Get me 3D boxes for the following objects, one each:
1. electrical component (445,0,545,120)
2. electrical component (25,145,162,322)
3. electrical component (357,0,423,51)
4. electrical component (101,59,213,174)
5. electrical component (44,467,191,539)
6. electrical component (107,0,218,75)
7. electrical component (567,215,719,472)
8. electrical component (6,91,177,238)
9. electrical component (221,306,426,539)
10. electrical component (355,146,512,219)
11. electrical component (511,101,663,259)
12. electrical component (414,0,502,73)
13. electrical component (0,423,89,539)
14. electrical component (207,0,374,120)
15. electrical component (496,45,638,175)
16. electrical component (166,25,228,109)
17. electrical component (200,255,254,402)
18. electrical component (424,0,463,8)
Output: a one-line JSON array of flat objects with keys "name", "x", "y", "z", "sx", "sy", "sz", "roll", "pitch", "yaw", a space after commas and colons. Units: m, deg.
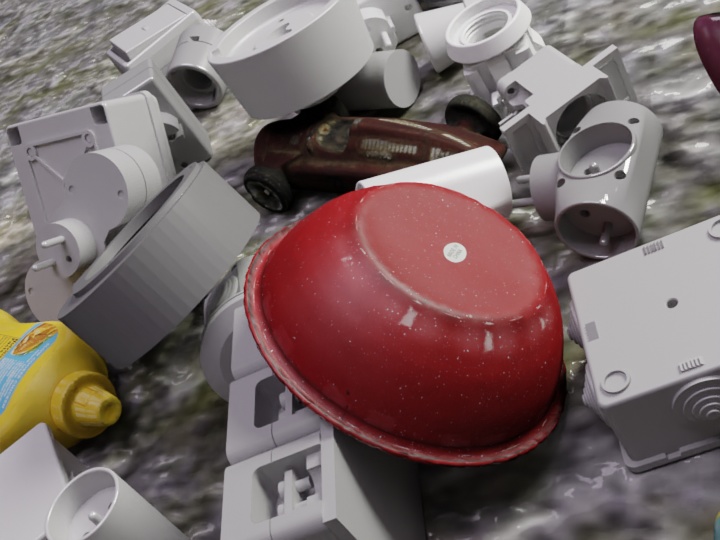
[{"name": "electrical component", "x": 0.090, "y": -0.138, "z": 0.690, "sx": 0.058, "sy": 0.057, "sz": 0.078, "roll": -21, "pitch": 39, "yaw": 19}, {"name": "electrical component", "x": -0.190, "y": -0.017, "z": 0.717, "sx": 0.138, "sy": 0.052, "sz": 0.074, "roll": -61, "pitch": -15, "yaw": 26}, {"name": "electrical component", "x": 0.007, "y": -0.181, "z": 0.811, "sx": 0.083, "sy": 0.047, "sz": 0.075, "roll": -28, "pitch": 38, "yaw": 10}, {"name": "electrical component", "x": -0.154, "y": -0.105, "z": 0.825, "sx": 0.047, "sy": 0.083, "sz": 0.075, "roll": -31, "pitch": 37, "yaw": 7}, {"name": "electrical component", "x": -0.126, "y": 0.150, "z": 0.529, "sx": 0.044, "sy": 0.077, "sz": 0.079, "roll": 19, "pitch": 63, "yaw": 48}, {"name": "electrical component", "x": -0.170, "y": -0.199, "z": 0.960, "sx": 0.096, "sy": 0.061, "sz": 0.062, "roll": -41, "pitch": 37, "yaw": -7}, {"name": "electrical component", "x": 0.144, "y": 0.029, "z": 0.472, "sx": 0.100, "sy": 0.048, "sz": 0.099, "roll": -23, "pitch": 39, "yaw": 18}, {"name": "electrical component", "x": -0.191, "y": -0.066, "z": 0.785, "sx": 0.109, "sy": 0.108, "sz": 0.056, "roll": -7, "pitch": 12, "yaw": 33}, {"name": "electrical component", "x": -0.019, "y": 0.086, "z": 0.503, "sx": 0.062, "sy": 0.089, "sz": 0.150, "roll": -24, "pitch": 38, "yaw": 16}, {"name": "electrical component", "x": 0.046, "y": -0.021, "z": 0.594, "sx": 0.077, "sy": 0.079, "sz": 0.044, "roll": -16, "pitch": -9, "yaw": -11}, {"name": "electrical component", "x": 0.117, "y": -0.047, "z": 0.579, "sx": 0.079, "sy": 0.044, "sz": 0.077, "roll": -6, "pitch": 46, "yaw": 34}, {"name": "electrical component", "x": 0.076, "y": -0.171, "z": 0.752, "sx": 0.065, "sy": 0.044, "sz": 0.044, "roll": -22, "pitch": 38, "yaw": 10}, {"name": "electrical component", "x": -0.190, "y": 0.149, "z": 0.605, "sx": 0.100, "sy": 0.048, "sz": 0.099, "roll": -39, "pitch": 37, "yaw": -4}, {"name": "electrical component", "x": -0.042, "y": -0.145, "z": 0.730, "sx": 0.108, "sy": 0.060, "sz": 0.108, "roll": -23, "pitch": 29, "yaw": 14}, {"name": "electrical component", "x": 0.117, "y": -0.097, "z": 0.633, "sx": 0.081, "sy": 0.042, "sz": 0.063, "roll": -36, "pitch": 41, "yaw": -1}, {"name": "electrical component", "x": -0.133, "y": -0.169, "z": 0.905, "sx": 0.055, "sy": 0.055, "sz": 0.047, "roll": -10, "pitch": 47, "yaw": 31}, {"name": "electrical component", "x": -0.048, "y": 0.034, "z": 0.593, "sx": 0.080, "sy": 0.080, "sz": 0.051, "roll": -30, "pitch": 31, "yaw": 8}, {"name": "electrical component", "x": 0.063, "y": -0.246, "z": 0.796, "sx": 0.062, "sy": 0.096, "sz": 0.061, "roll": 8, "pitch": 54, "yaw": 43}]
